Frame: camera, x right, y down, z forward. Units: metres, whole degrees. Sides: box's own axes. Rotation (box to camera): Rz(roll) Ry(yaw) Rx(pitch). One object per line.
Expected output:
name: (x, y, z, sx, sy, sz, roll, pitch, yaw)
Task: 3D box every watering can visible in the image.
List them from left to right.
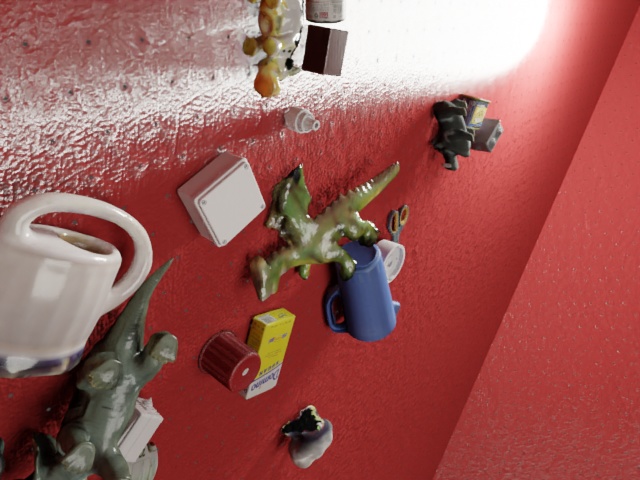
watering can: (-0.346, 0.045, 0.577, 0.346, 0.105, 0.224, 16, 98, -57)

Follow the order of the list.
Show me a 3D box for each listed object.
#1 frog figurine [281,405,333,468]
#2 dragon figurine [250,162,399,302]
frog figurine: (-0.024, 0.526, 1.318, 0.140, 0.122, 0.156, -49, 136, -55)
dragon figurine: (0.003, -0.051, 1.011, 0.414, 0.123, 0.239, -58, 138, -13)
